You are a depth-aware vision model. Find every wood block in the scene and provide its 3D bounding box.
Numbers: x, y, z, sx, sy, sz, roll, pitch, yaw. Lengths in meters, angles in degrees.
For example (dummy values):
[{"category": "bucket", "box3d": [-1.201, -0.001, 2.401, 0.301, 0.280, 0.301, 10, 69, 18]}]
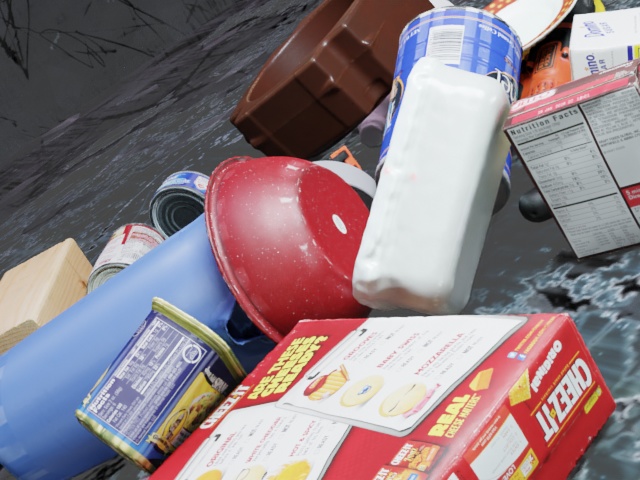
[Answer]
[{"category": "wood block", "box3d": [-0.273, 0.088, 1.047, 0.090, 0.091, 0.206, -28, 19, 7]}]

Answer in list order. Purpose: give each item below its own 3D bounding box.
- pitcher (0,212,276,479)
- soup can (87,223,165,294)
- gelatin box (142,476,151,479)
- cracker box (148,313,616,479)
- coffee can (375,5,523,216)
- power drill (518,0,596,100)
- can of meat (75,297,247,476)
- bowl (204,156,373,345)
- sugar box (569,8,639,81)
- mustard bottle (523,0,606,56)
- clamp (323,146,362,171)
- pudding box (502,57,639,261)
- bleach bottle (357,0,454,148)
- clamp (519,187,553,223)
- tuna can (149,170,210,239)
[{"category": "pitcher", "box3d": [-0.132, 0.082, 0.806, 0.243, 0.149, 0.145, -31, 60, 12]}, {"category": "soup can", "box3d": [-0.197, 0.032, 1.103, 0.068, 0.068, 0.102, -27, 20, 14]}, {"category": "gelatin box", "box3d": [-0.113, 0.182, 0.668, 0.089, 0.030, 0.073, -24, 19, 20]}, {"category": "cracker box", "box3d": [0.022, 0.115, 0.566, 0.214, 0.072, 0.164, -8, 29, 51]}, {"category": "coffee can", "box3d": [0.104, -0.098, 0.841, 0.103, 0.102, 0.140, -16, 50, 38]}, {"category": "power drill", "box3d": [0.159, -0.142, 0.967, 0.188, 0.057, 0.184, -19, 35, 38]}, {"category": "can of meat", "box3d": [-0.093, 0.095, 0.642, 0.057, 0.102, 0.084, 30, 73, 19]}, {"category": "bowl", "box3d": [-0.005, 0.001, 0.739, 0.055, 0.162, 0.162, -31, 17, 30]}, {"category": "sugar box", "box3d": [0.275, -0.144, 0.783, 0.176, 0.048, 0.093, -5, 26, 19]}, {"category": "mustard bottle", "box3d": [0.189, -0.185, 1.068, 0.192, 0.058, 0.096, -21, 36, 30]}, {"category": "clamp", "box3d": [-0.055, -0.016, 1.014, 0.210, 0.036, 0.165, -37, 7, -9]}, {"category": "pudding box", "box3d": [0.179, -0.048, 0.662, 0.090, 0.113, 0.039, -16, 26, 37]}, {"category": "bleach bottle", "box3d": [0.088, -0.176, 1.179, 0.103, 0.068, 0.250, -62, 1, 43]}, {"category": "clamp", "box3d": [0.230, -0.070, 0.757, 0.172, 0.039, 0.120, -18, 28, 41]}, {"category": "tuna can", "box3d": [-0.139, -0.029, 1.140, 0.086, 0.086, 0.033, -20, 23, 29]}]
